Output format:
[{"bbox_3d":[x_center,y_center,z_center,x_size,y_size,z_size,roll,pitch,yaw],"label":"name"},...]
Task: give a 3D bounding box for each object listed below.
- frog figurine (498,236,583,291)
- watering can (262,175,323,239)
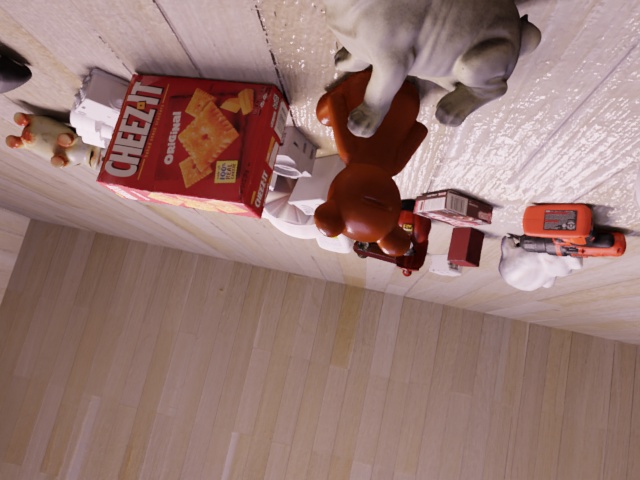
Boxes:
[{"bbox_3d":[0.460,0.054,1.068,0.160,0.124,0.135,17,157,50],"label":"frog figurine"},{"bbox_3d":[0.003,-0.053,1.057,0.348,0.105,0.222,12,169,3],"label":"watering can"}]
